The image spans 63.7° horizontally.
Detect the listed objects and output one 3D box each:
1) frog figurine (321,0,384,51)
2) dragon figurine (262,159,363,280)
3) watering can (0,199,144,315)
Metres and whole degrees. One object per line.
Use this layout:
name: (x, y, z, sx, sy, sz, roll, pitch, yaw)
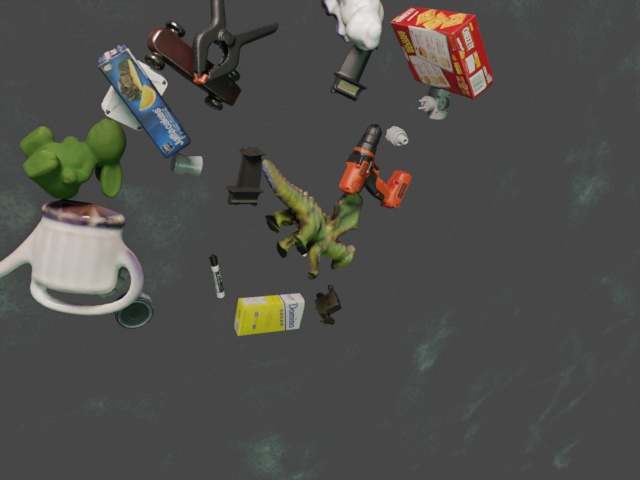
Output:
frog figurine: (0.090, -0.454, 1.041, 0.123, 0.162, 0.134, -26, 126, -15)
dragon figurine: (0.004, -0.064, 1.267, 0.246, 0.123, 0.401, -36, 131, -29)
watering can: (-0.514, 0.029, 0.997, 0.347, 0.105, 0.223, 10, 97, -8)
